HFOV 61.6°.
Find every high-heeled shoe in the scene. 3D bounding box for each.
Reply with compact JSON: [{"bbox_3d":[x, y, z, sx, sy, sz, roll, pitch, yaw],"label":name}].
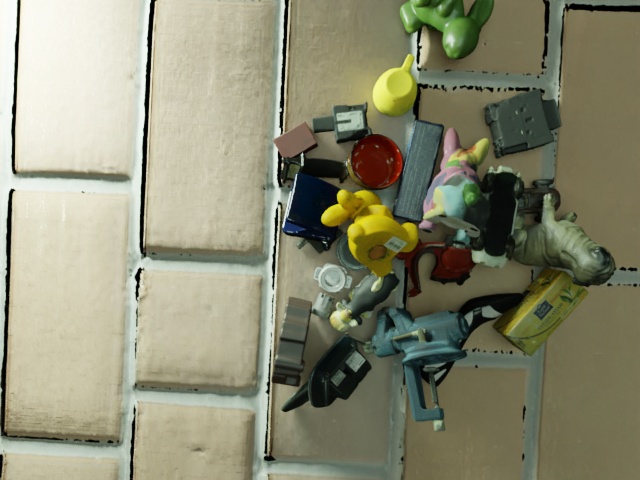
[{"bbox_3d":[0.308,0.202,1.089,0.249,0.086,0.145,-18,94,6],"label":"high-heeled shoe"}]

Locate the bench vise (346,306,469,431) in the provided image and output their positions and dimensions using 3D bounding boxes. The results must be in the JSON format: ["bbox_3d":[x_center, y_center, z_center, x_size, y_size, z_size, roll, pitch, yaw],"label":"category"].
[{"bbox_3d":[0.183,0.237,1.017,0.224,0.128,0.240,-16,66,21],"label":"bench vise"}]

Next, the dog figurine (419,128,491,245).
[{"bbox_3d":[0.266,-0.115,1.015,0.109,0.191,0.219,15,76,2],"label":"dog figurine"}]

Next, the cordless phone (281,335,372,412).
[{"bbox_3d":[0.003,0.287,1.094,0.089,0.146,0.184,48,131,3],"label":"cordless phone"}]

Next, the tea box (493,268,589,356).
[{"bbox_3d":[0.437,0.140,1.073,0.068,0.098,0.169,41,90,0],"label":"tea box"}]

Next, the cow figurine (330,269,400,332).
[{"bbox_3d":[0.089,0.122,1.080,0.068,0.098,0.167,45,87,7],"label":"cow figurine"}]

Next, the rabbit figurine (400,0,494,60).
[{"bbox_3d":[0.259,-0.429,1.061,0.159,0.121,0.170,-20,75,-19],"label":"rabbit figurine"}]

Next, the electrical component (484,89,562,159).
[{"bbox_3d":[0.413,-0.237,1.087,0.134,0.058,0.114,-17,93,2],"label":"electrical component"}]

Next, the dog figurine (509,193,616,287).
[{"bbox_3d":[0.438,0.031,1.011,0.121,0.191,0.172,22,127,-22],"label":"dog figurine"}]

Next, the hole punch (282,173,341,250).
[{"bbox_3d":[-0.013,-0.064,1.074,0.116,0.092,0.142,10,68,1],"label":"hole punch"}]

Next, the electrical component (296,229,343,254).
[{"bbox_3d":[-0.002,-0.003,1.121,0.094,0.021,0.063,-40,90,1],"label":"electrical component"}]

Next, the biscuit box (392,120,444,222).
[{"bbox_3d":[0.199,-0.139,1.093,0.063,0.059,0.202,14,92,2],"label":"biscuit box"}]

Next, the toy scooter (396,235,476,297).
[{"bbox_3d":[0.232,0.052,1.089,0.184,0.075,0.135,4,90,4],"label":"toy scooter"}]

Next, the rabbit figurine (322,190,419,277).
[{"bbox_3d":[0.086,-0.033,1.039,0.162,0.173,0.122,20,127,-21],"label":"rabbit figurine"}]

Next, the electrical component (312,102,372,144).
[{"bbox_3d":[0.045,-0.236,1.102,0.119,0.048,0.074,-11,91,2],"label":"electrical component"}]

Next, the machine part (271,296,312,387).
[{"bbox_3d":[-0.053,0.197,1.055,0.056,0.179,0.179,10,91,-2],"label":"machine part"}]

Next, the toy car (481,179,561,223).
[{"bbox_3d":[0.388,-0.078,1.094,0.202,0.053,0.089,-1,94,1],"label":"toy car"}]

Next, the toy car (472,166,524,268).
[{"bbox_3d":[0.342,-0.046,1.038,0.074,0.056,0.201,12,81,2],"label":"toy car"}]

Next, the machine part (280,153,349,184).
[{"bbox_3d":[-0.011,-0.143,1.099,0.139,0.084,0.039,0,58,-7],"label":"machine part"}]
